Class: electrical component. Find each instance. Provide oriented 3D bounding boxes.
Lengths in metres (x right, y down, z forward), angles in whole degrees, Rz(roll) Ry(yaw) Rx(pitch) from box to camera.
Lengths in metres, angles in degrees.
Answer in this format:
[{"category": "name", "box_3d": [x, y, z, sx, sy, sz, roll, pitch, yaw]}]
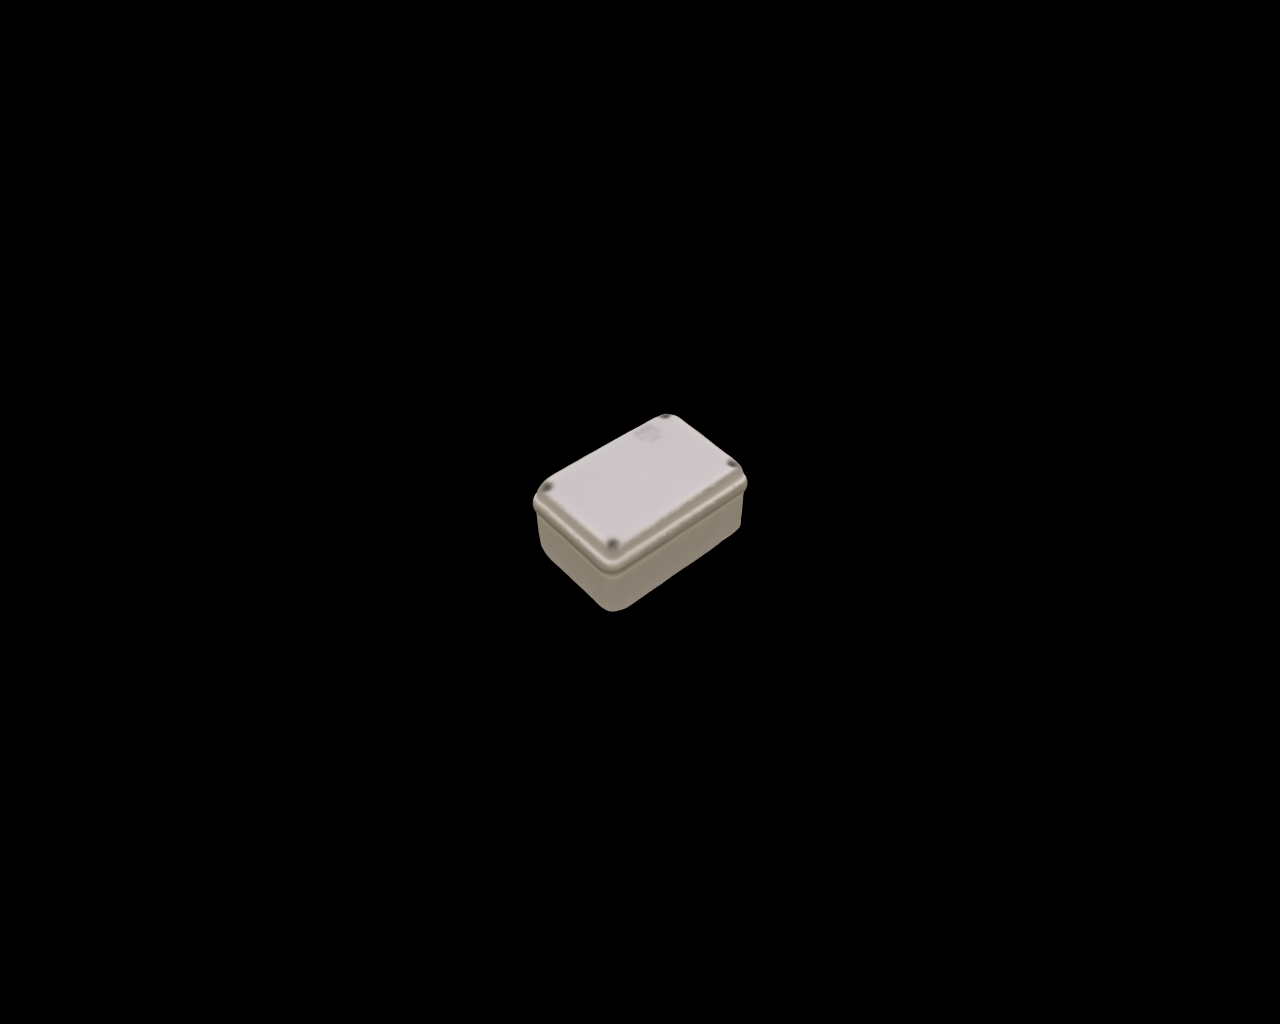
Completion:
[{"category": "electrical component", "box_3d": [0.001, -0.003, 0.650, 0.113, 0.057, 0.078, -32, 54, -27]}]
